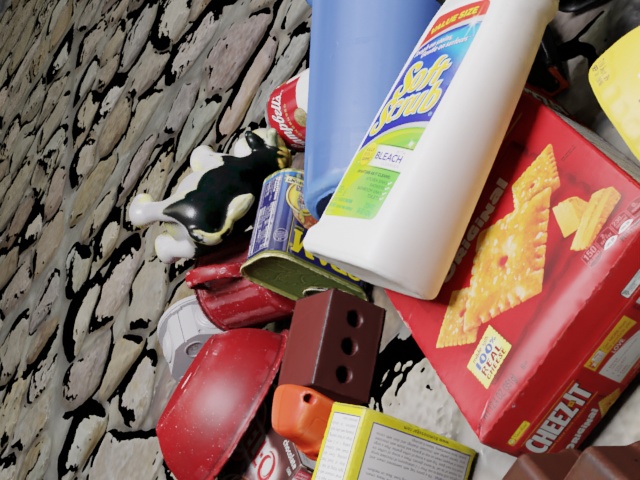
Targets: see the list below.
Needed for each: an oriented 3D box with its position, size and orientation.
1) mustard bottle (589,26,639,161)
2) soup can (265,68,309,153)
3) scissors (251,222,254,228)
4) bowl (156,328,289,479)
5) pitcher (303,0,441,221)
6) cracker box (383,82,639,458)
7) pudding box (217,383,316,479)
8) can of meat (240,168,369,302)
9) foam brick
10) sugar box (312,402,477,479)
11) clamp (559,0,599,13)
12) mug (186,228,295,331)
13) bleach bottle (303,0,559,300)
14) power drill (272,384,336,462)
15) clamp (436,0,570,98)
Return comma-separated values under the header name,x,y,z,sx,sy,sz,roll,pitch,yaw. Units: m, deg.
name,x,y,z,sx,sy,sz,roll,pitch,yaw
mustard bottle,0.239,-0.113,0.552,0.192,0.058,0.096,-43,57,29
soup can,0.006,-0.124,0.952,0.102,0.068,0.068,-20,53,53
scissors,-0.057,-0.038,1.009,0.096,0.016,0.202,-41,18,-28
bowl,-0.088,0.130,0.875,0.162,0.055,0.162,-57,6,9
pitcher,0.060,-0.130,0.819,0.149,0.145,0.243,122,156,-63
cracker box,0.124,0.008,0.653,0.164,0.072,0.214,-56,29,16
pudding box,-0.038,0.179,0.829,0.090,0.039,0.113,-58,29,15
can of meat,-0.005,0.001,0.845,0.058,0.102,0.084,-29,43,49
foam brick,0.008,0.084,0.809,0.051,0.052,0.078,-19,53,53
sugar box,0.029,0.197,0.648,0.048,0.093,0.176,-1,68,61
clamp,0.229,-0.188,0.657,0.210,0.036,0.165,-57,32,22
mug,-0.057,0.030,0.901,0.082,0.117,0.093,-19,72,47
bleach bottle,0.081,-0.091,0.664,0.103,0.068,0.251,15,78,63
power drill,-0.030,0.191,0.678,0.057,0.184,0.187,-6,55,62
clamp,0.104,-0.164,0.730,0.171,0.120,0.039,58,143,8
